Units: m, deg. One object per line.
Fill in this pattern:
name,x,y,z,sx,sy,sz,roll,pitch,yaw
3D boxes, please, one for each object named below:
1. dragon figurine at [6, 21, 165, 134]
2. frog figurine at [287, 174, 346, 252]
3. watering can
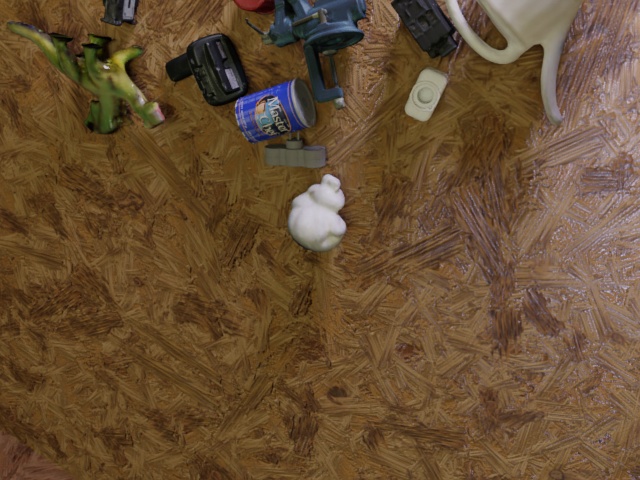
dragon figurine,-0.537,-0.357,1.204,0.411,0.124,0.237,17,123,13
frog figurine,0.003,-0.057,1.127,0.139,0.124,0.156,44,131,19
watering can,0.373,-0.385,0.882,0.221,0.105,0.347,-40,93,26
